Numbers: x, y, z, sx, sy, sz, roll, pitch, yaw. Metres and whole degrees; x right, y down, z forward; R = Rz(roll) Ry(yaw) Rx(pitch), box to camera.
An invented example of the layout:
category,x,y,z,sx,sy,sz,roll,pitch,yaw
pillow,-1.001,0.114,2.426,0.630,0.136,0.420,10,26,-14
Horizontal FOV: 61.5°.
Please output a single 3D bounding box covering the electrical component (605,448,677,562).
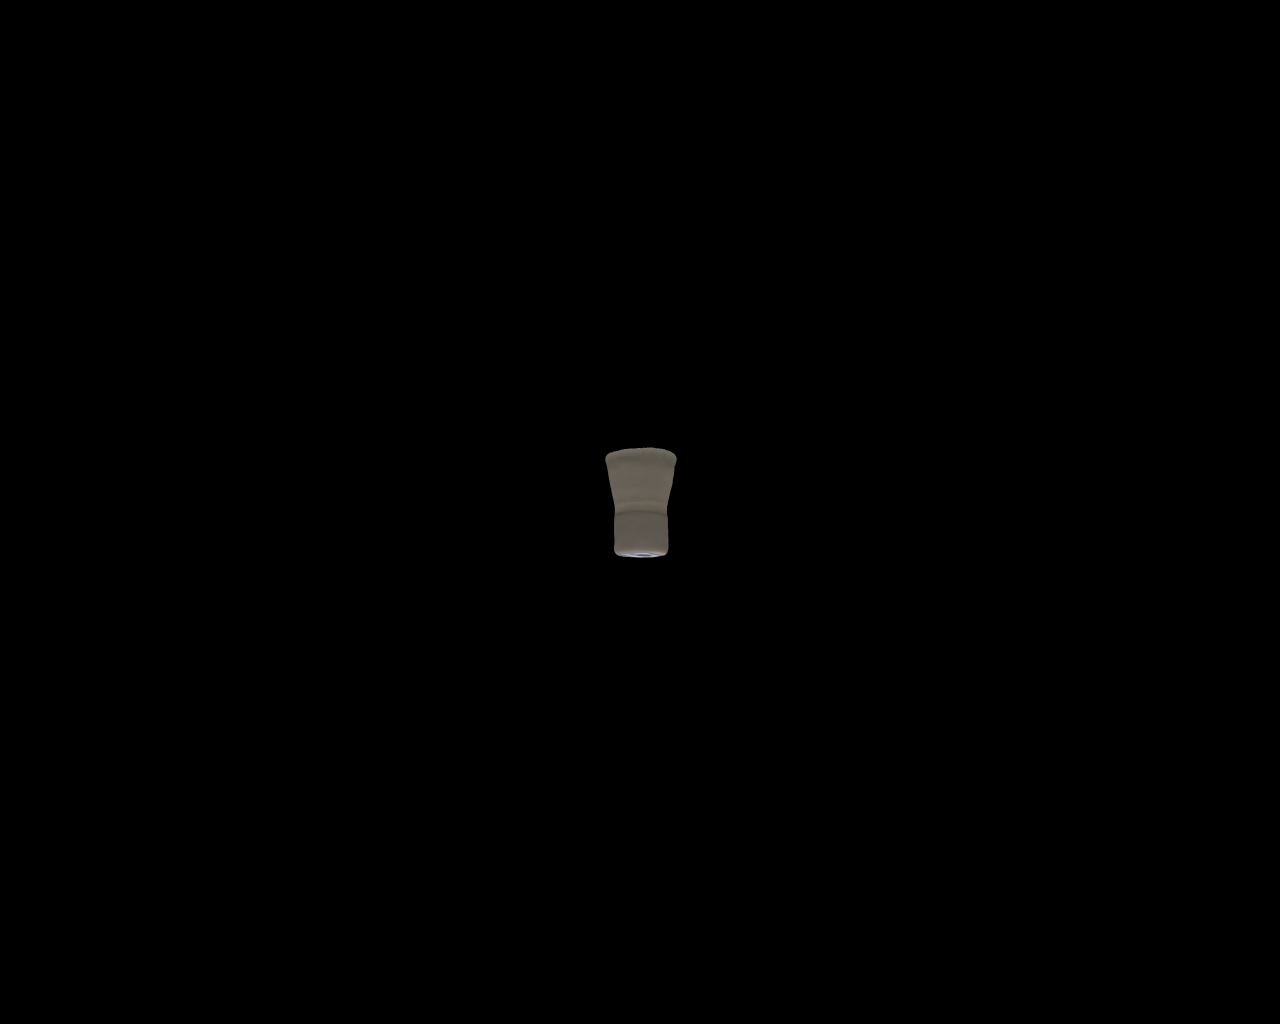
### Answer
category,x,y,z,sx,sy,sz,roll,pitch,yaw
electrical component,0.001,-0.003,0.650,0.044,0.065,0.044,0,-9,0
